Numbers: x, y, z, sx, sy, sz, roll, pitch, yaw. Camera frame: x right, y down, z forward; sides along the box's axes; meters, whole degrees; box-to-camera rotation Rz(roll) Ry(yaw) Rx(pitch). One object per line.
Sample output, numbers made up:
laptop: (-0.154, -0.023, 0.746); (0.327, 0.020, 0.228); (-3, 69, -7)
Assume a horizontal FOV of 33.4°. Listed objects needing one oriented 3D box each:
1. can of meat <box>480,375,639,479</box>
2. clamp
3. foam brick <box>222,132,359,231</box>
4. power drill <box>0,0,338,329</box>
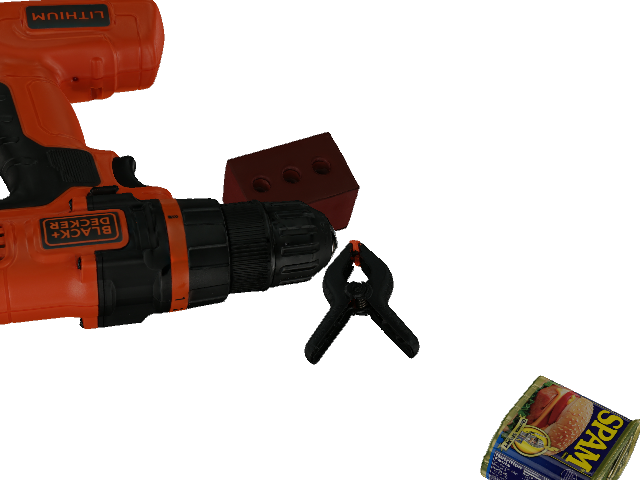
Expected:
can of meat: (0.180, 0.157, 0.800); (0.084, 0.057, 0.101); (26, 41, 26)
clamp: (0.052, 0.069, 1.174); (0.120, 0.171, 0.039); (6, -42, 4)
foam brick: (-0.022, -0.031, 0.730); (0.078, 0.053, 0.051); (-18, -26, -18)
power drill: (-0.099, -0.043, 0.524); (0.184, 0.188, 0.057); (-5, -41, -17)
